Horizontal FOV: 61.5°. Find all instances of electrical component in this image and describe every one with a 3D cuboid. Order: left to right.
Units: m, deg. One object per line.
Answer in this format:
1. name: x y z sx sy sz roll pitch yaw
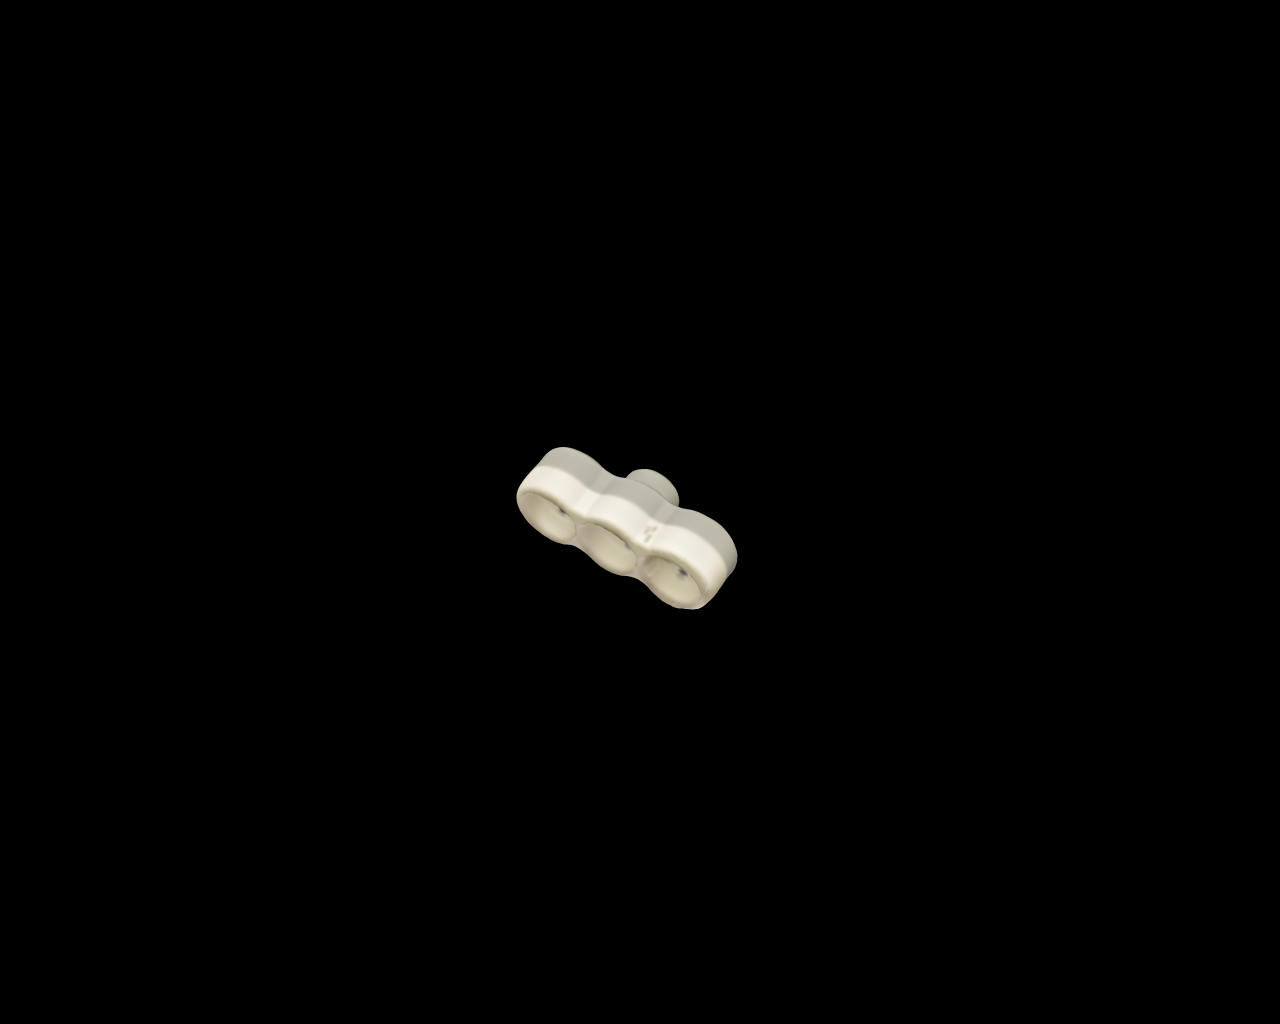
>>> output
1. electrical component: 0.001 -0.003 0.650 0.138 0.074 0.052 27 -33 19
